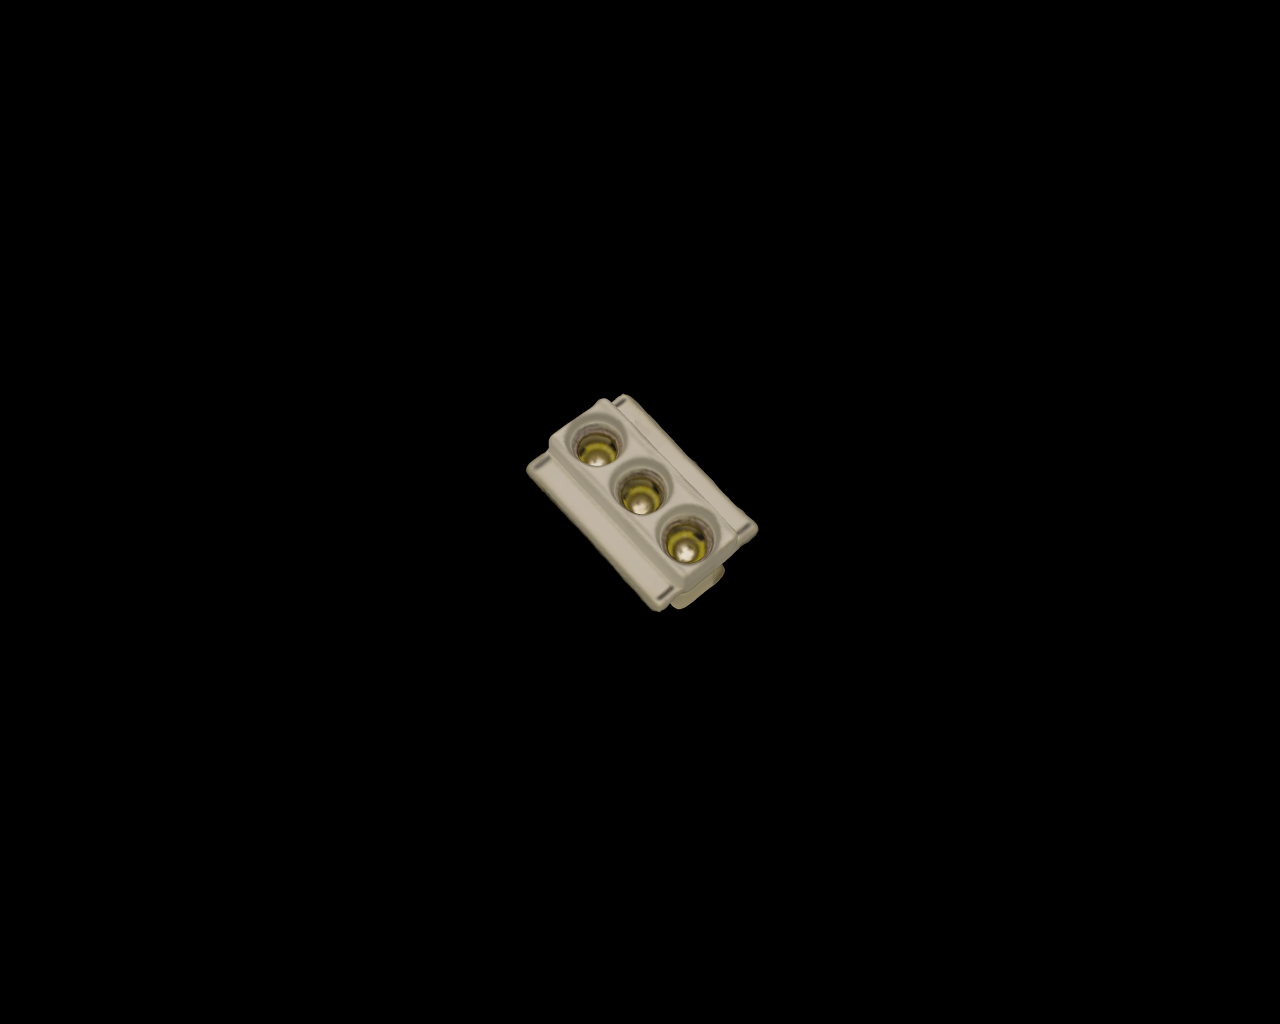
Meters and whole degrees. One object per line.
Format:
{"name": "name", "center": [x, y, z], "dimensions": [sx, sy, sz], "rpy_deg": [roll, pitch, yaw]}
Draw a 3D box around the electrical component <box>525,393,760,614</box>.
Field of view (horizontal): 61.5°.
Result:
{"name": "electrical component", "center": [0.001, -0.003, 0.650], "dimensions": [0.079, 0.121, 0.063], "rpy_deg": [-38, -19, -16]}
